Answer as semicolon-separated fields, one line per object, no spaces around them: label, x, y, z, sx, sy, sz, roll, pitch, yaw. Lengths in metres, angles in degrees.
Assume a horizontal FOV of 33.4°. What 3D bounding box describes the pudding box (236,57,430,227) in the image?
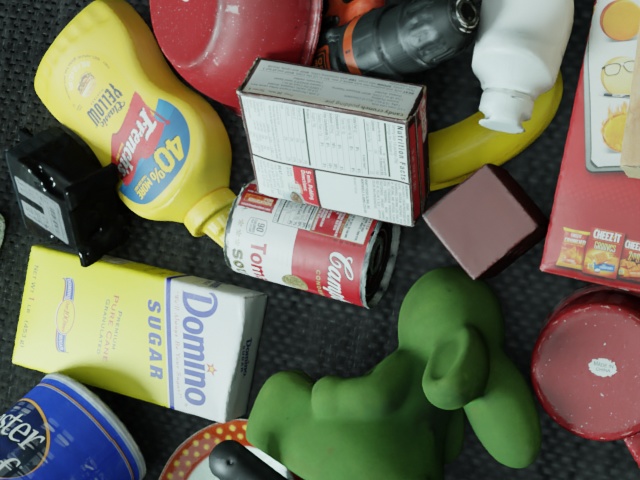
pudding box;0.011;-0.060;0.659;0.114;0.039;0.090;12;139;18

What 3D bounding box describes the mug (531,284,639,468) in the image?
mug;0.177;0.086;0.645;0.093;0.081;0.117;-23;84;19

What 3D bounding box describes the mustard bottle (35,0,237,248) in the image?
mustard bottle;-0.118;-0.072;0.757;0.096;0.058;0.192;-44;78;26

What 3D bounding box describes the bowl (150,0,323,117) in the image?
bowl;-0.066;-0.159;0.696;0.162;0.055;0.162;13;106;52

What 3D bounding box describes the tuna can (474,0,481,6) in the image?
tuna can;0.081;-0.193;0.696;0.086;0.033;0.086;1;92;19

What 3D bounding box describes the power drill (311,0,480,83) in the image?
power drill;0.017;-0.179;0.673;0.185;0.057;0.187;-15;81;50

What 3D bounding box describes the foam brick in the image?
foam brick;0.107;-0.011;0.670;0.053;0.078;0.051;-40;77;16

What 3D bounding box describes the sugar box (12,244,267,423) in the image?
sugar box;-0.132;0.065;0.774;0.176;0.048;0.093;12;95;20

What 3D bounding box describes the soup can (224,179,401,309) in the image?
soup can;-0.005;0.001;0.714;0.102;0.068;0.068;14;96;18

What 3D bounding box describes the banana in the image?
banana;0.080;-0.067;0.702;0.198;0.037;0.069;-25;65;17

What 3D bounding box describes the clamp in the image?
clamp;0.007;0.187;0.673;0.171;0.120;0.039;36;83;12

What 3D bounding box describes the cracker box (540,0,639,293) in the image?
cracker box;0.234;-0.069;0.627;0.164;0.072;0.214;12;95;18

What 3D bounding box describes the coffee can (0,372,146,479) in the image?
coffee can;-0.205;0.175;0.738;0.103;0.140;0.103;31;145;25

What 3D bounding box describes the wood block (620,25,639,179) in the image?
wood block;0.215;-0.132;0.546;0.090;0.090;0.206;8;92;18

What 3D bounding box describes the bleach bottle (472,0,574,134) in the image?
bleach bottle;0.133;-0.189;0.625;0.068;0.102;0.251;12;86;14
